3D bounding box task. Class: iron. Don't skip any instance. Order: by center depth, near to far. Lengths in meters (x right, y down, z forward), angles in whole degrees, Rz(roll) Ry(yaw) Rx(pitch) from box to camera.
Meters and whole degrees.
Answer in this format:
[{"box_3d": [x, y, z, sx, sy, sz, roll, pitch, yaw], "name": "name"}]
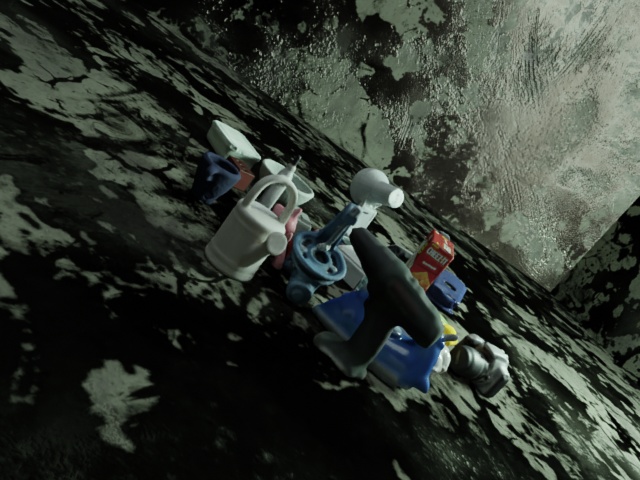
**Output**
[{"box_3d": [0.125, 0.161, 1.073, 0.258, 0.141, 0.119, 38, 16, 3], "name": "iron"}]

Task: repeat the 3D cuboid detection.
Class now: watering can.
[{"box_3d": [-0.106, -0.025, 1.006, 0.172, 0.194, 0.101, 47, 18, 30], "name": "watering can"}]

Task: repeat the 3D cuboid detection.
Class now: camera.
[{"box_3d": [0.359, 0.274, 1.331, 0.137, 0.100, 0.143, 27, 19, -33], "name": "camera"}]

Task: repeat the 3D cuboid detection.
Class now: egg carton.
[{"box_3d": [0.203, 0.222, 1.202, 0.150, 0.069, 0.108, 45, 18, 27], "name": "egg carton"}]

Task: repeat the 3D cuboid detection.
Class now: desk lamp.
[{"box_3d": [0.148, -0.092, 1.697, 0.118, 0.213, 0.202, 27, 19, -33], "name": "desk lamp"}]

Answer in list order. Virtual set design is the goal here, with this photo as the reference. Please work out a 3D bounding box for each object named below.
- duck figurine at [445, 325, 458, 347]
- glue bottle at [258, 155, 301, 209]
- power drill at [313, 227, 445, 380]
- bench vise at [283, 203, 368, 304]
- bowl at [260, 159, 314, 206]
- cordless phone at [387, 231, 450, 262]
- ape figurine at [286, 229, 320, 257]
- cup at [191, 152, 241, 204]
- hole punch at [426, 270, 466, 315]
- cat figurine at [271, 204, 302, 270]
[{"box_3d": [0.266, 0.227, 1.292, 0.105, 0.086, 0.077, 27, 19, -32], "name": "duck figurine"}, {"box_3d": [-0.097, -0.131, 1.359, 0.037, 0.173, 0.078, 34, 16, -10], "name": "glue bottle"}, {"box_3d": [0.086, 0.122, 0.979, 0.229, 0.208, 0.076, 41, 16, 14], "name": "power drill"}, {"box_3d": [0.001, -0.001, 1.120, 0.122, 0.219, 0.207, 29, 18, -28], "name": "bench vise"}, {"box_3d": [-0.104, -0.143, 1.557, 0.168, 0.074, 0.167, 34, 16, -11], "name": "bowl"}, {"box_3d": [0.283, 0.030, 1.697, 0.148, 0.185, 0.094, 31, 17, -20], "name": "cordless phone"}, {"box_3d": [-0.023, 0.013, 1.263, 0.077, 0.092, 0.076, 40, 16, 9], "name": "ape figurine"}, {"box_3d": [-0.229, -0.120, 1.191, 0.092, 0.095, 0.118, 37, 16, -2], "name": "cup"}, {"box_3d": [0.383, 0.155, 1.732, 0.108, 0.091, 0.101, 38, 16, 3], "name": "hole punch"}, {"box_3d": [-0.080, -0.019, 1.184, 0.067, 0.117, 0.127, 31, 17, -22], "name": "cat figurine"}]
